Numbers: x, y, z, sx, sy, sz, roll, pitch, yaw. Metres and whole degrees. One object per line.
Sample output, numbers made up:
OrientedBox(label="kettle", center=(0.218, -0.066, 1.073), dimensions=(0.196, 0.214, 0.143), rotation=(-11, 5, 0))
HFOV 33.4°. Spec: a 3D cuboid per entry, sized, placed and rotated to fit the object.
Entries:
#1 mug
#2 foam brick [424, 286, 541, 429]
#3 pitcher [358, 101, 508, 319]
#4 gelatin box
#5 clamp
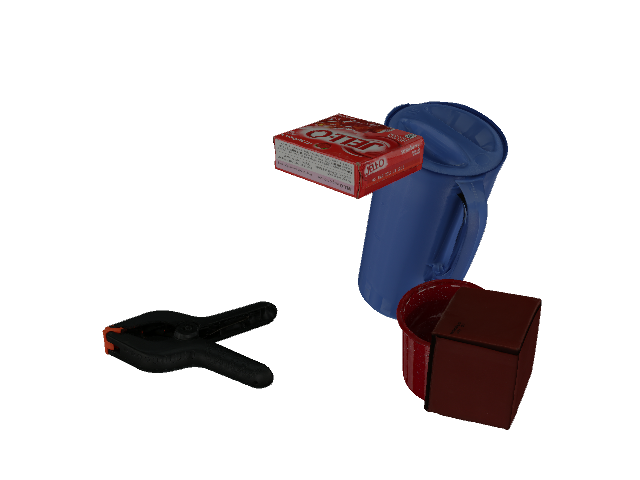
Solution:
OrientedBox(label="mug", center=(0.115, 0.087, 0.977), dimensions=(0.093, 0.081, 0.117), rotation=(-3, 39, 0))
OrientedBox(label="foam brick", center=(0.097, 0.067, 0.637), dimensions=(0.053, 0.051, 0.078), rotation=(10, 22, 19))
OrientedBox(label="pitcher", center=(0.117, -0.019, 1.185), dimensions=(0.145, 0.243, 0.149), rotation=(24, 43, 14))
OrientedBox(label="gelatin box", center=(0.021, -0.066, 0.796), dimensions=(0.089, 0.030, 0.073), rotation=(21, 34, 40))
OrientedBox(label="clamp", center=(-0.120, 0.092, 1.036), dimensions=(0.171, 0.039, 0.120), rotation=(8, 26, 5))
